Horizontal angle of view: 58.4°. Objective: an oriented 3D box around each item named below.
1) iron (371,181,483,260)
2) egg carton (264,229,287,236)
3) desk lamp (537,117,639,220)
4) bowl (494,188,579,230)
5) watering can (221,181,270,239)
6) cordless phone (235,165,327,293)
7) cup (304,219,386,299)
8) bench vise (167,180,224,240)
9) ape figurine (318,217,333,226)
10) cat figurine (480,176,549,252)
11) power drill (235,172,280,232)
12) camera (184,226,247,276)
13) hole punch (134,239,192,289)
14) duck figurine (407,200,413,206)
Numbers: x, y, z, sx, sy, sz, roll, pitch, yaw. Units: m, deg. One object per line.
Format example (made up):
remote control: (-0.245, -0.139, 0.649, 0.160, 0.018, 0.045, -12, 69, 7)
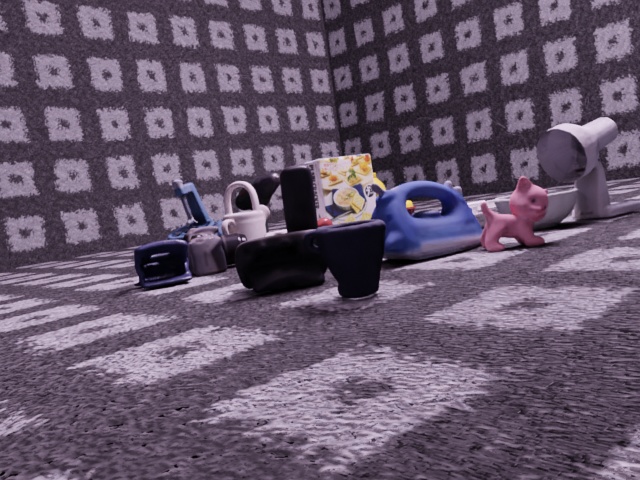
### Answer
iron: (0.196, -0.045, 1.031, 0.259, 0.141, 0.118, -11, 5, -29)
egg carton: (-0.053, 0.010, 1.254, 0.107, 0.069, 0.151, -5, 6, 38)
desk lamp: (0.578, -0.153, 1.230, 0.204, 0.213, 0.117, -11, 5, -28)
bowl: (0.454, -0.062, 1.199, 0.167, 0.075, 0.167, -8, 5, 1)
watering can: (-0.184, -0.047, 1.406, 0.101, 0.194, 0.173, -8, 5, 7)
cordless phone: (-0.064, -0.018, 0.888, 0.148, 0.185, 0.094, -10, 5, -17)
cup: (0.032, 0.027, 0.737, 0.117, 0.095, 0.092, -5, 6, 34)
bench vise: (-0.311, -0.046, 1.450, 0.121, 0.220, 0.208, -7, 5, 16)
ape figurine: (0.010, 0.004, 1.072, 0.076, 0.092, 0.077, -11, 5, -27)
cat figurine: (0.332, -0.047, 0.968, 0.127, 0.118, 0.067, -8, 5, 1)
power drill: (-0.157, -0.072, 1.578, 0.076, 0.208, 0.228, -12, 6, -34)
camera: (-0.228, 0.017, 1.279, 0.137, 0.101, 0.143, -10, 5, -18)
hole punch: (-0.317, 0.046, 1.140, 0.109, 0.091, 0.101, -10, 5, -22)
duck figurine: (0.240, -0.066, 1.563, 0.105, 0.086, 0.077, -10, 5, -17)
